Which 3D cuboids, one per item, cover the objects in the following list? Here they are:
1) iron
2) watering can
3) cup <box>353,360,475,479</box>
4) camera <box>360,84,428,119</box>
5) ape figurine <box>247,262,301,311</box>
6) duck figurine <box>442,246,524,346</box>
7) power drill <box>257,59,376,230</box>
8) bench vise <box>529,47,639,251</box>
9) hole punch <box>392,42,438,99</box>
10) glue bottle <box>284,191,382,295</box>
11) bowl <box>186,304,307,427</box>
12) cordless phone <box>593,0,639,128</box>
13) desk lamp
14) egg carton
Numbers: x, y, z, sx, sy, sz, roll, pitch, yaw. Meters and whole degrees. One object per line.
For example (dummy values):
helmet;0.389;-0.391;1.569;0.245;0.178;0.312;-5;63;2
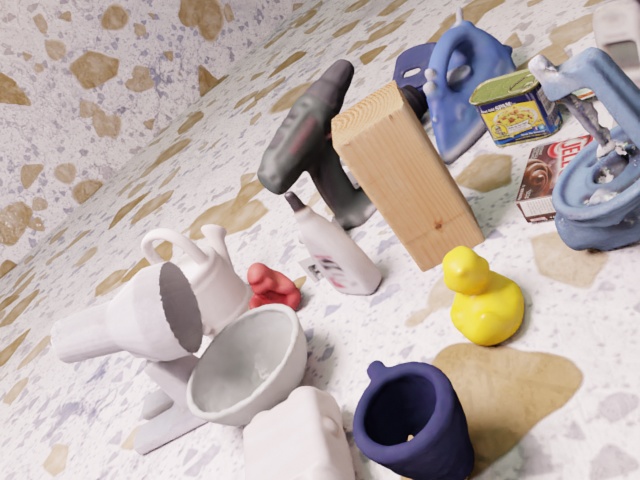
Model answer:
iron;0.215;-0.254;0.910;0.118;0.142;0.259;-8;40;44
watering can;-0.189;0.051;0.872;0.100;0.194;0.173;-28;29;18
cup;0.083;0.160;0.491;0.091;0.095;0.117;-39;28;-1
camera;0.124;-0.214;1.002;0.137;0.101;0.142;-41;28;-5
ape figurine;-0.072;0.070;0.814;0.077;0.092;0.076;-20;33;31
duck figurine;0.157;0.048;0.582;0.077;0.086;0.104;-28;29;18
power drill;0.019;-0.130;0.884;0.230;0.209;0.075;-48;29;-18
bench vise;0.285;-0.090;0.494;0.207;0.220;0.121;-23;31;27
hole punch;0.186;-0.306;1.078;0.108;0.091;0.101;-4;43;47
glue bottle;0.007;0.003;0.735;0.077;0.173;0.037;-4;43;47
bowl;-0.075;0.162;0.698;0.167;0.075;0.167;-28;29;18
cordless phone;0.345;-0.152;0.554;0.094;0.185;0.147;-50;30;-21
desk lamp;-0.219;0.149;0.737;0.203;0.214;0.118;-31;28;13
egg carton;-0.019;0.216;0.556;0.107;0.069;0.150;-34;28;7
